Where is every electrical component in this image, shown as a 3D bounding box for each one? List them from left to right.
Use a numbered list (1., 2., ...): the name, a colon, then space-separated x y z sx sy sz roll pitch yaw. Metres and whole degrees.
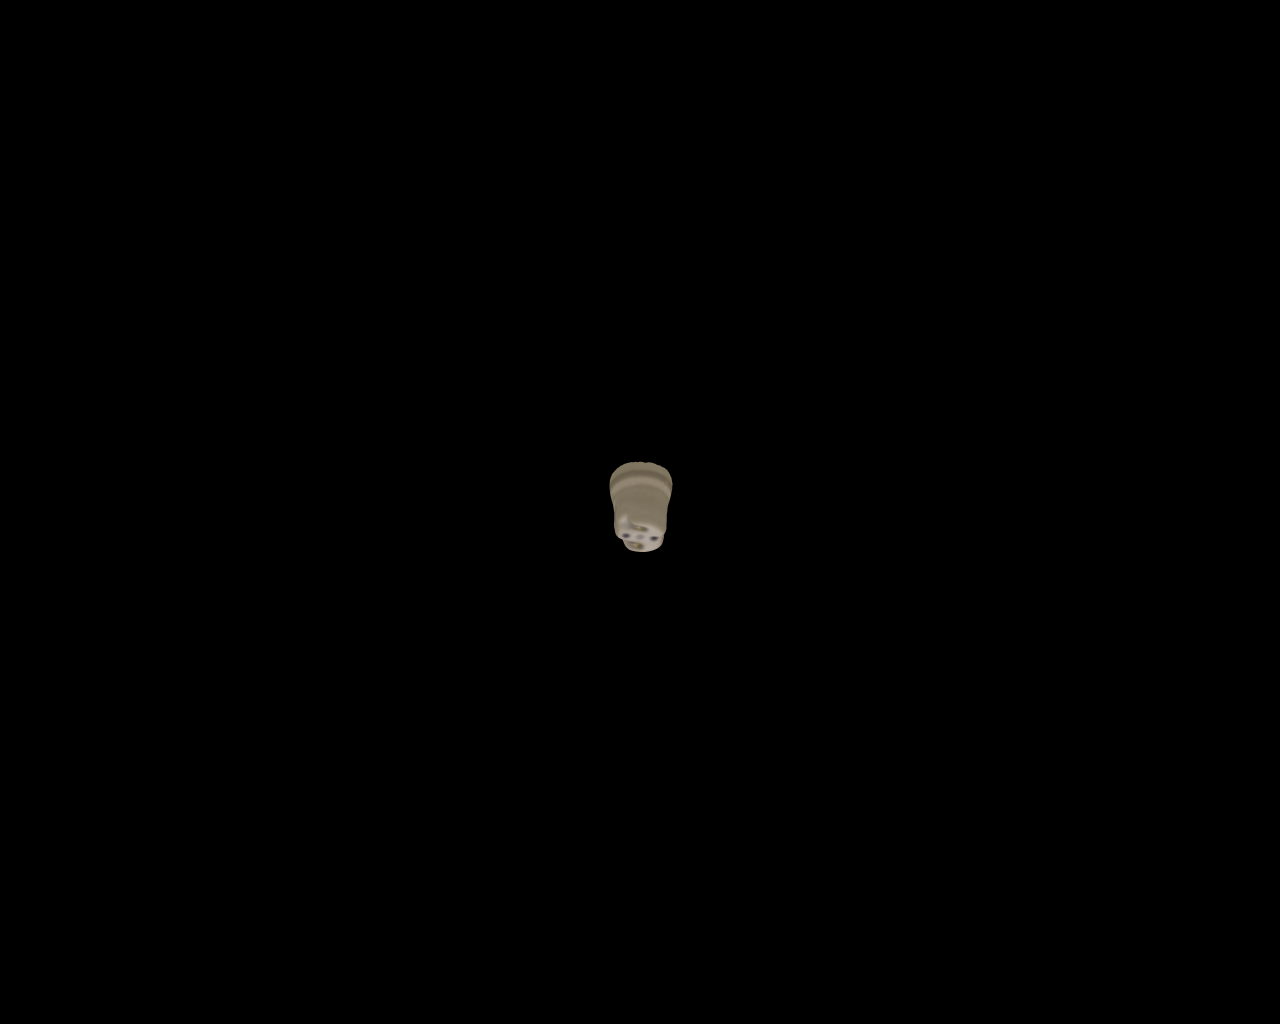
1. electrical component: 0.001 -0.003 0.650 0.040 0.046 0.040 0 -36 0
